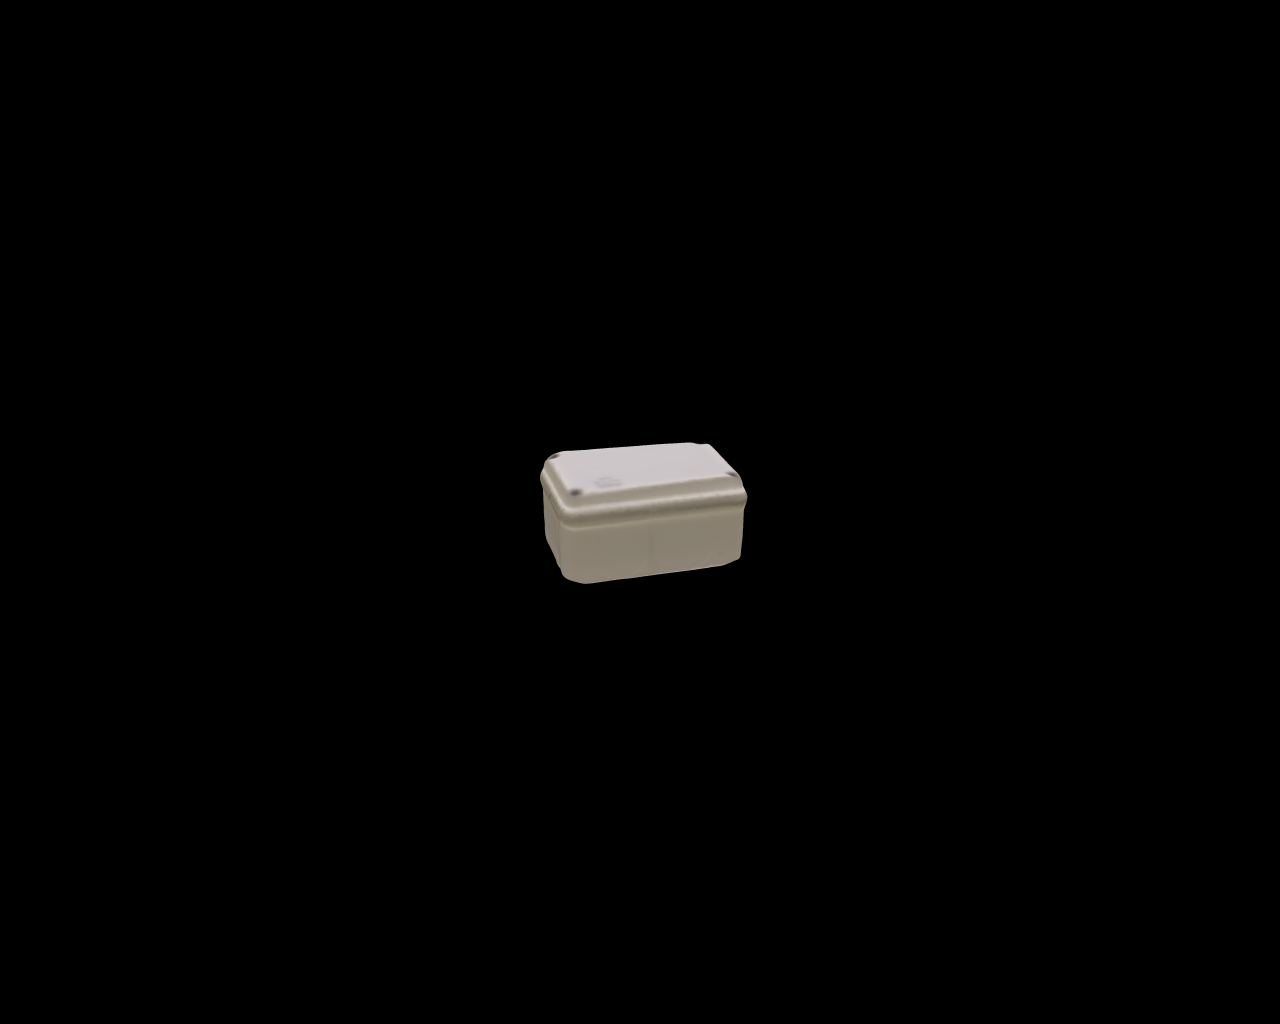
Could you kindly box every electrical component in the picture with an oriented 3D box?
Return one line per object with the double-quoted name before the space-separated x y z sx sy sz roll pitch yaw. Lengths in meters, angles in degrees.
"electrical component" 0.001 -0.003 0.650 0.113 0.057 0.078 -6 24 -14
